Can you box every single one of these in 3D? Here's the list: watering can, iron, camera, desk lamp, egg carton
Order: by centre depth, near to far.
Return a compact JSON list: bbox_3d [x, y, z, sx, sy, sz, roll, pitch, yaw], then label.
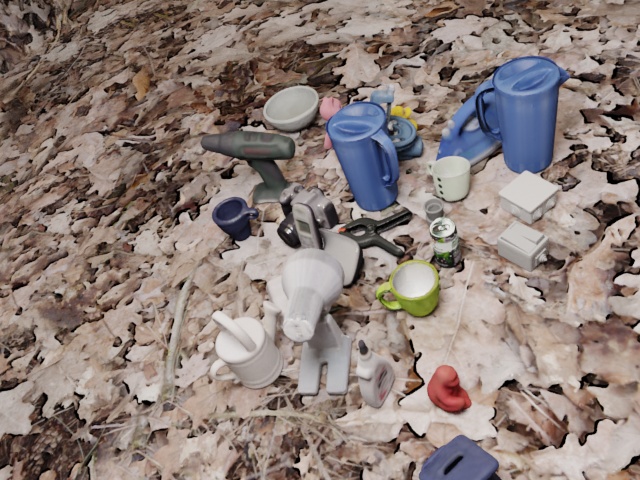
[{"bbox_3d":[-0.008,0.152,1.072,0.117,0.214,0.203,-7,48,15],"label":"desk lamp"},{"bbox_3d":[-0.144,0.192,1.101,0.100,0.194,0.173,8,54,27],"label":"watering can"},{"bbox_3d":[-0.051,0.124,1.213,0.107,0.070,0.150,-26,46,-2],"label":"egg carton"},{"bbox_3d":[-0.051,-0.062,1.354,0.142,0.101,0.137,27,64,36],"label":"camera"},{"bbox_3d":[0.352,-0.269,1.357,0.259,0.142,0.118,-41,49,-16],"label":"iron"}]

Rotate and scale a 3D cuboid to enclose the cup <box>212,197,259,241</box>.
[{"bbox_3d":[-0.192,-0.045,1.397,0.117,0.095,0.092,-2,50,19],"label":"cup"}]

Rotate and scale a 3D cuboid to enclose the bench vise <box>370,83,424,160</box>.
[{"bbox_3d":[0.135,-0.261,1.377,0.207,0.220,0.121,-25,46,-1],"label":"bench vise"}]

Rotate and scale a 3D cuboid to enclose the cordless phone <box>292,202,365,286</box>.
[{"bbox_3d":[0.011,0.004,1.214,0.147,0.185,0.094,15,57,31],"label":"cordless phone"}]

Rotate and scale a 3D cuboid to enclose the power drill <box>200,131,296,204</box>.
[{"bbox_3d":[-0.160,-0.188,1.431,0.229,0.209,0.075,-5,49,17],"label":"power drill"}]

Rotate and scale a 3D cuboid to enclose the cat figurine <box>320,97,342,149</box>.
[{"bbox_3d":[0.033,-0.328,1.545,0.067,0.118,0.128,-6,49,16],"label":"cat figurine"}]

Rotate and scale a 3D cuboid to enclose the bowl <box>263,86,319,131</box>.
[{"bbox_3d":[-0.075,-0.365,1.648,0.167,0.075,0.167,-10,48,12],"label":"bowl"}]

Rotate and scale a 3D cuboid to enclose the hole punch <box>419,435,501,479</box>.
[{"bbox_3d":[0.213,0.364,0.888,0.109,0.091,0.100,-39,48,-14],"label":"hole punch"}]

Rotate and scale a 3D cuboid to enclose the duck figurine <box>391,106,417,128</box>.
[{"bbox_3d":[0.198,-0.304,1.484,0.104,0.086,0.077,-30,47,-6],"label":"duck figurine"}]

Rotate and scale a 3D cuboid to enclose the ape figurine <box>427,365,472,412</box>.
[{"bbox_3d":[0.220,0.248,0.986,0.076,0.092,0.078,1,51,21],"label":"ape figurine"}]

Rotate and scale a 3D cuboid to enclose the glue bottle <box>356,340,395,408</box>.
[{"bbox_3d":[0.089,0.224,1.000,0.037,0.173,0.078,11,55,29],"label":"glue bottle"}]
